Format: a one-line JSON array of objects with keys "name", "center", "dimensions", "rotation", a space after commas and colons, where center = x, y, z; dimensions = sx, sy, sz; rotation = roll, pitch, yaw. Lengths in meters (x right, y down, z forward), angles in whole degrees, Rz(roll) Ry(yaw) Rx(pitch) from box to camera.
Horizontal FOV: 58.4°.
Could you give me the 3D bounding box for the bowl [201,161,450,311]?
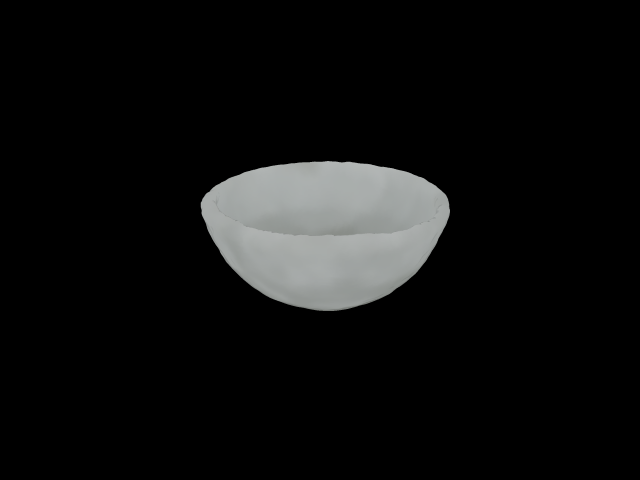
[{"name": "bowl", "center": [0.004, 0.001, 0.400], "dimensions": [0.167, 0.075, 0.167], "rotation": [0, 23, 0]}]
